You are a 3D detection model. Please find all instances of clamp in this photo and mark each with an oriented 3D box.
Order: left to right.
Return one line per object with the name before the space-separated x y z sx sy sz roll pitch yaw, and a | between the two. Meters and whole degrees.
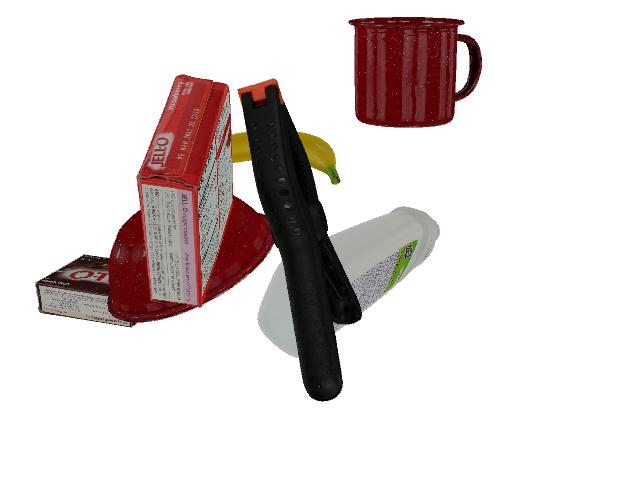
clamp | -0.012 -0.008 0.747 0.036 0.210 0.164 -15 5 10

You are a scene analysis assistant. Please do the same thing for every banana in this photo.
banana | -0.063 -0.110 1.320 0.198 0.037 0.069 6 38 17

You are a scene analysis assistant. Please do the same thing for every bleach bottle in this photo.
bleach bottle | 0.045 0.028 1.065 0.068 0.103 0.250 36 32 21

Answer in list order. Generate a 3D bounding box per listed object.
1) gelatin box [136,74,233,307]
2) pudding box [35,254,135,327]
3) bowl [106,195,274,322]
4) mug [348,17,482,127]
gelatin box | -0.065 -0.023 0.520 0.030 0.073 0.089 8 -42 4
pudding box | -0.220 0.051 1.097 0.114 0.039 0.090 5 19 21
bowl | -0.121 0.001 0.913 0.162 0.055 0.162 -21 25 10
mug | 0.079 -0.138 0.870 0.117 0.081 0.093 -8 17 -26
